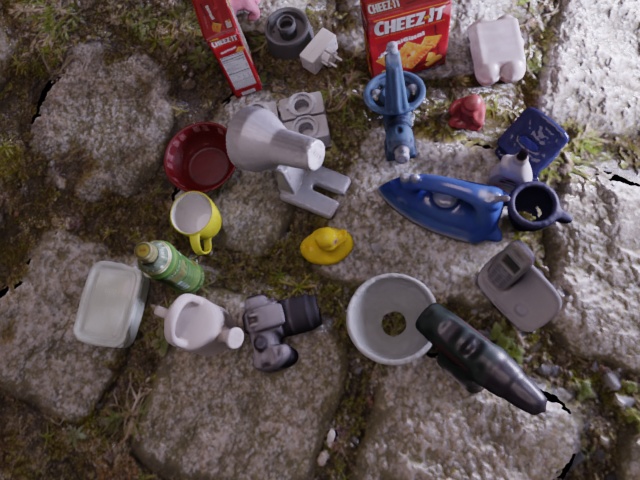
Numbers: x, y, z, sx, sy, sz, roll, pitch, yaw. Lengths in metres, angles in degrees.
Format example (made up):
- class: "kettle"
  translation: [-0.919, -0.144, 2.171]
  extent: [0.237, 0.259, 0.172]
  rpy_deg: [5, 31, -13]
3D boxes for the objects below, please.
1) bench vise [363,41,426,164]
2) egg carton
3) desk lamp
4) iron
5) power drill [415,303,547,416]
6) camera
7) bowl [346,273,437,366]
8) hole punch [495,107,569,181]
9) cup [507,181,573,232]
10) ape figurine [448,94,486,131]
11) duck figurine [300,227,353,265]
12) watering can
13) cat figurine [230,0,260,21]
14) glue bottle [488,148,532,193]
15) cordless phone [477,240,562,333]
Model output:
- class: "bench vise"
  translation: [0.156, -0.261, 1.092]
  extent: [0.121, 0.220, 0.207]
  rpy_deg: [-24, 72, 1]
- class: "egg carton"
  translation: [0.364, -0.391, 1.180]
  extent: [0.107, 0.069, 0.150]
  rpy_deg: [-7, 73, 6]
- class: "desk lamp"
  translation: [-0.057, -0.152, 1.092]
  extent: [0.203, 0.214, 0.118]
  rpy_deg: [22, 78, 14]
- class: "iron"
  translation: [0.228, -0.084, 1.072]
  extent: [0.258, 0.141, 0.119]
  rpy_deg: [16, 77, 12]
- class: "power drill"
  translation: [0.258, 0.201, 0.949]
  extent: [0.229, 0.208, 0.076]
  rpy_deg: [40, 83, 16]
- class: "camera"
  translation: [-0.066, 0.161, 1.062]
  extent: [0.136, 0.101, 0.143]
  rpy_deg: [-16, 72, 3]
- class: "bowl"
  translation: [0.133, 0.149, 1.052]
  extent: [0.167, 0.075, 0.167]
  rpy_deg: [-2, 74, 7]
- class: "hole punch"
  translation: [0.406, -0.182, 1.102]
  extent: [0.101, 0.091, 0.108]
  rpy_deg: [-44, 73, -6]
- class: "cup"
  translation: [0.400, -0.048, 1.062]
  extent: [0.117, 0.095, 0.092]
  rpy_deg: [21, 78, 13]
- class: "ape figurine"
  translation: [0.298, -0.259, 1.139]
  extent: [0.076, 0.092, 0.077]
  rpy_deg: [-33, 72, -2]
- class: "duck figurine"
  translation: [0.010, 0.004, 1.105]
  extent: [0.104, 0.086, 0.077]
  rpy_deg: [-12, 73, 4]
- class: "watering can"
  translation: [-0.221, 0.152, 1.036]
  extent: [0.172, 0.194, 0.101]
  rpy_deg: [-5, 73, 7]
- class: "cat figurine"
  translation: [-0.205, -0.544, 1.277]
  extent: [0.127, 0.118, 0.067]
  rpy_deg: [-9, 73, 5]
- class: "glue bottle"
  translation: [0.357, -0.129, 1.050]
  extent: [0.078, 0.173, 0.037]
  rpy_deg: [17, 77, 13]
- class: "cordless phone"
  translation: [0.352, 0.075, 0.985]
  extent: [0.094, 0.185, 0.147]
  rpy_deg: [-42, 73, -5]
